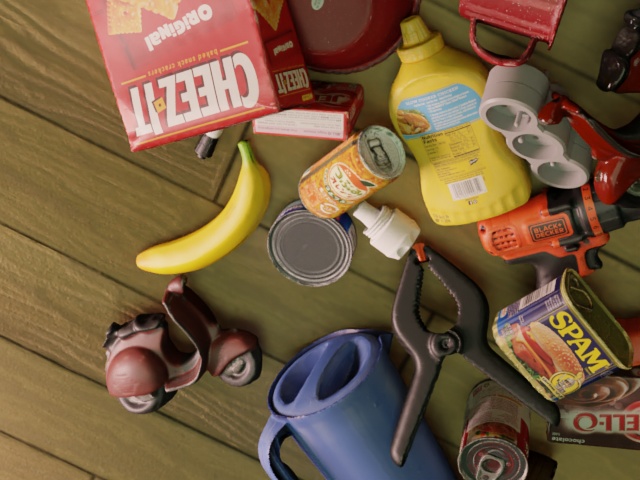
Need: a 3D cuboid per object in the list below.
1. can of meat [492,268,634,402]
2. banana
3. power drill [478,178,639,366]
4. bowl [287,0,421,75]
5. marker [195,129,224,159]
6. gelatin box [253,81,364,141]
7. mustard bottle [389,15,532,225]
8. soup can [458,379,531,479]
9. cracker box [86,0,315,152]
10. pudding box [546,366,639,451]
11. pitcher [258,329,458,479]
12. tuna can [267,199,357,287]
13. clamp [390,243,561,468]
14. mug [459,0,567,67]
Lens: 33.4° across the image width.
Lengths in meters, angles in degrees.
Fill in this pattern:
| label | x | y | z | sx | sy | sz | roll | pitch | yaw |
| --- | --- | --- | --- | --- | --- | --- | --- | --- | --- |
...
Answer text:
| label | x | y | z | sx | sy | sz | roll | pitch | yaw |
| --- | --- | --- | --- | --- | --- | --- | --- | --- | --- |
| can of meat | 0.220 | 0.089 | 0.971 | 0.084 | 0.057 | 0.102 | -35 | 103 | 31 |
| banana | -0.107 | -0.015 | 1.074 | 0.069 | 0.037 | 0.198 | 49 | 118 | 6 |
| power drill | 0.259 | 0.031 | 0.996 | 0.185 | 0.057 | 0.187 | -14 | 112 | 22 |
| bowl | 0.005 | -0.212 | 0.925 | 0.162 | 0.055 | 0.162 | 6 | 119 | 11 |
| marker | -0.091 | -0.127 | 1.016 | 0.020 | 0.020 | 0.121 | 28 | 121 | -2 |
| gelatin box | -0.010 | -0.120 | 0.968 | 0.089 | 0.073 | 0.030 | 5 | 118 | 12 |
| mustard bottle | 0.115 | -0.110 | 0.952 | 0.096 | 0.058 | 0.191 | -14 | 114 | 27 |
| soup can | 0.178 | 0.195 | 1.078 | 0.068 | 0.102 | 0.068 | 6 | 119 | 10 |
| cracker box | -0.114 | -0.197 | 0.906 | 0.164 | 0.072 | 0.214 | -12 | 98 | 31 |
| pudding box | 0.288 | 0.163 | 1.070 | 0.113 | 0.039 | 0.090 | 5 | 119 | 11 |
| pitcher | 0.052 | 0.227 | 1.107 | 0.149 | 0.145 | 0.242 | -24 | 113 | 21 |
| tuna can | -0.007 | 0.001 | 1.057 | 0.086 | 0.033 | 0.086 | 6 | 119 | 11 |
| clamp | 0.115 | 0.108 | 1.024 | 0.164 | 0.036 | 0.210 | -24 | 81 | 8 |
| mug | 0.159 | -0.199 | 0.869 | 0.081 | 0.093 | 0.117 | 19 | 93 | 9 |
